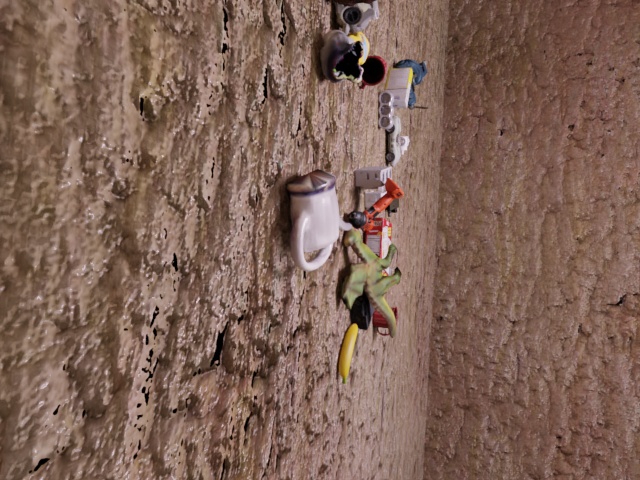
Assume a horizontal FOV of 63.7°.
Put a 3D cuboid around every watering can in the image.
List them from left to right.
[{"bbox_3d":[0.004,-0.062,1.239,0.353,0.104,0.221,-42,131,-62],"label":"watering can"}]

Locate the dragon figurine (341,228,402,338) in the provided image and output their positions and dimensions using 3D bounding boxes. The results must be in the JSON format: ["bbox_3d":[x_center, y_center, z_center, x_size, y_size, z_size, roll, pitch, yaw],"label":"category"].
[{"bbox_3d":[0.146,0.146,1.628,0.244,0.122,0.409,-13,95,-41],"label":"dragon figurine"}]

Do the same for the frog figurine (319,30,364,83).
[{"bbox_3d":[0.047,-0.489,1.355,0.134,0.122,0.163,59,2,-44],"label":"frog figurine"}]
